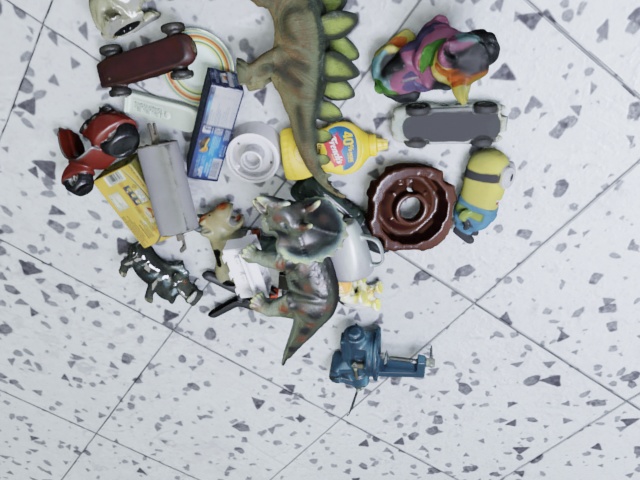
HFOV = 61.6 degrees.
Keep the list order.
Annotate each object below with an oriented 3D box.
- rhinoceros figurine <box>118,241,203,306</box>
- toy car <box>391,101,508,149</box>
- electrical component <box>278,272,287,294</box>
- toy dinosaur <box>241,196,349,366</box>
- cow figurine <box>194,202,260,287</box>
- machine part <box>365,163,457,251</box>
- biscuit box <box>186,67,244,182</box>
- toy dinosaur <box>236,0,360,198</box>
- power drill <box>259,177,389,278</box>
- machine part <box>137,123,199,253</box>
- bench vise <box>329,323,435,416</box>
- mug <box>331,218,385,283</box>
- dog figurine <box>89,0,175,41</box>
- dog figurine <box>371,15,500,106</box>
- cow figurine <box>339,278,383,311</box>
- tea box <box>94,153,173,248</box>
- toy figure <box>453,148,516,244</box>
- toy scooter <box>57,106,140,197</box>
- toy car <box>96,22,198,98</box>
[{"bbox_3d":[-0.341,0.076,1.167,0.112,0.073,0.190,-41,110,15],"label":"rhinoceros figurine"},{"bbox_3d":[0.227,-0.204,0.944,0.202,0.056,0.073,-1,117,4],"label":"toy car"},{"bbox_3d":[-0.059,0.089,1.175,0.063,0.021,0.093,5,122,1],"label":"electrical component"},{"bbox_3d":[-0.029,0.076,0.977,0.192,0.131,0.404,8,124,34],"label":"toy dinosaur"},{"bbox_3d":[-0.188,0.010,1.102,0.127,0.085,0.194,0,124,-3],"label":"cow figurine"},{"bbox_3d":[0.168,-0.062,1.013,0.179,0.056,0.179,-4,111,-10],"label":"machine part"},{"bbox_3d":[-0.190,-0.199,0.955,0.059,0.063,0.202,6,134,-24],"label":"biscuit box"},{"bbox_3d":[-0.035,-0.287,0.869,0.199,0.105,0.470,-2,116,5],"label":"toy dinosaur"},{"bbox_3d":[-0.002,-0.003,1.075,0.207,0.086,0.232,-35,112,26],"label":"power drill"},{"bbox_3d":[-0.281,-0.096,0.996,0.079,0.079,0.243,-9,105,11],"label":"machine part"},{"bbox_3d":[0.139,0.285,1.227,0.241,0.129,0.223,2,122,12],"label":"bench vise"},{"bbox_3d":[0.061,0.015,0.997,0.110,0.081,0.107,-3,115,30],"label":"mug"},{"bbox_3d":[-0.331,-0.430,0.832,0.172,0.121,0.190,-29,102,17],"label":"dog figurine"},{"bbox_3d":[0.168,-0.261,0.816,0.192,0.219,0.108,-22,115,17],"label":"dog figurine"},{"bbox_3d":[0.056,0.101,1.113,0.098,0.068,0.167,-5,158,34],"label":"cow figurine"},{"bbox_3d":[-0.349,-0.079,1.064,0.098,0.068,0.169,-19,120,18],"label":"tea box"},{"bbox_3d":[0.297,-0.082,1.001,0.089,0.082,0.180,14,125,-7],"label":"toy figure"},{"bbox_3d":[-0.423,-0.181,0.992,0.184,0.075,0.135,-42,69,9],"label":"toy scooter"},{"bbox_3d":[-0.292,-0.299,0.906,0.202,0.053,0.089,-8,101,26],"label":"toy car"}]
